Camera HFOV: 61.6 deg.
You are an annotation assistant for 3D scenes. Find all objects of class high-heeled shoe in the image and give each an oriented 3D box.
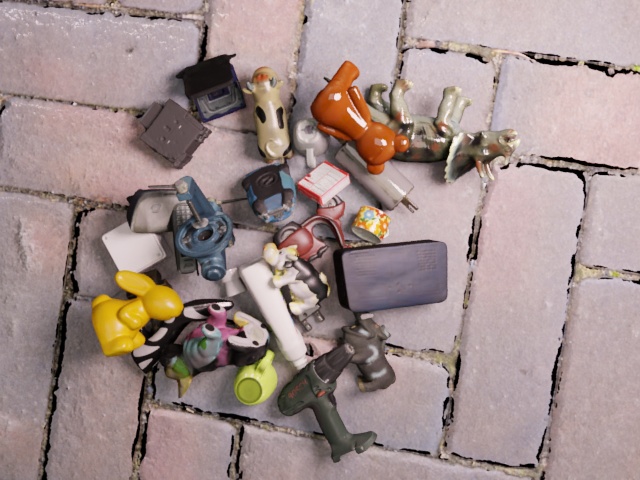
[{"bbox_3d":[-0.300,0.211,1.178,0.249,0.086,0.145,-9,94,9],"label":"high-heeled shoe"}]

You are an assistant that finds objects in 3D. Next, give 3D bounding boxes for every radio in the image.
[{"bbox_3d":[0.149,0.073,1.115,0.230,0.073,0.131,-6,93,-12],"label":"radio"}]

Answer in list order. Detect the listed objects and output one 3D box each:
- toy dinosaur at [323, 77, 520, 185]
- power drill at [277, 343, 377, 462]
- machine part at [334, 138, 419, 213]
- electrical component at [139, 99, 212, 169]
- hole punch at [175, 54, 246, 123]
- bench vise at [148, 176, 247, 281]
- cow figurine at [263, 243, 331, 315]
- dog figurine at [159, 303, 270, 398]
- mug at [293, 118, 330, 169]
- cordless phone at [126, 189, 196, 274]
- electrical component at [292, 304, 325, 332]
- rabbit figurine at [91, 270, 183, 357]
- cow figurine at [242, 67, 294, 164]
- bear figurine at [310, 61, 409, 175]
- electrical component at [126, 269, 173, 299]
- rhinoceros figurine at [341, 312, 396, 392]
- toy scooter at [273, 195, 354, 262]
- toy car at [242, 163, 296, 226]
[{"bbox_3d":[0.196,-0.224,1.118,0.405,0.131,0.192,9,91,10],"label":"toy dinosaur"},{"bbox_3d":[0.029,0.345,1.118,0.232,0.086,0.207,-36,90,28],"label":"power drill"},{"bbox_3d":[0.115,-0.144,1.140,0.243,0.079,0.079,43,94,2],"label":"machine part"},{"bbox_3d":[-0.325,-0.238,1.179,0.134,0.058,0.115,37,92,2],"label":"electrical component"},{"bbox_3d":[-0.229,-0.328,1.163,0.142,0.092,0.116,-21,54,6],"label":"hole punch"},{"bbox_3d":[-0.234,-0.045,1.083,0.129,0.240,0.224,-7,49,11],"label":"bench vise"},{"bbox_3d":[-0.048,0.068,1.106,0.098,0.068,0.167,-23,118,12],"label":"cow figurine"},{"bbox_3d":[-0.231,0.248,1.141,0.191,0.108,0.219,25,119,-18],"label":"dog figurine"},{"bbox_3d":[-0.023,-0.209,1.133,0.081,0.107,0.109,5,90,5],"label":"mug"},{"bbox_3d":[-0.330,-0.014,1.139,0.089,0.146,0.184,-12,86,39],"label":"cordless phone"},{"bbox_3d":[-0.034,0.151,1.184,0.063,0.021,0.094,-36,89,5],"label":"electrical component"},{"bbox_3d":[-0.371,0.142,1.109,0.173,0.122,0.162,-21,77,2],"label":"rabbit figurine"},{"bbox_3d":[-0.108,-0.264,1.128,0.086,0.127,0.194,-8,93,1],"label":"cow figurine"},{"bbox_3d":[0.081,-0.234,1.057,0.196,0.132,0.120,35,132,-11],"label":"bear figurine"},{"bbox_3d":[-0.380,0.110,1.188,0.102,0.078,0.045,-23,129,0],"label":"electrical component"},{"bbox_3d":[0.102,0.231,1.150,0.112,0.073,0.190,-20,90,6],"label":"rhinoceros figurine"},{"bbox_3d":[-0.002,-0.003,1.154,0.184,0.075,0.135,-38,90,-1],"label":"toy scooter"},{"bbox_3d":[-0.095,-0.085,1.139,0.109,0.162,0.102,-23,134,-1],"label":"toy car"}]
